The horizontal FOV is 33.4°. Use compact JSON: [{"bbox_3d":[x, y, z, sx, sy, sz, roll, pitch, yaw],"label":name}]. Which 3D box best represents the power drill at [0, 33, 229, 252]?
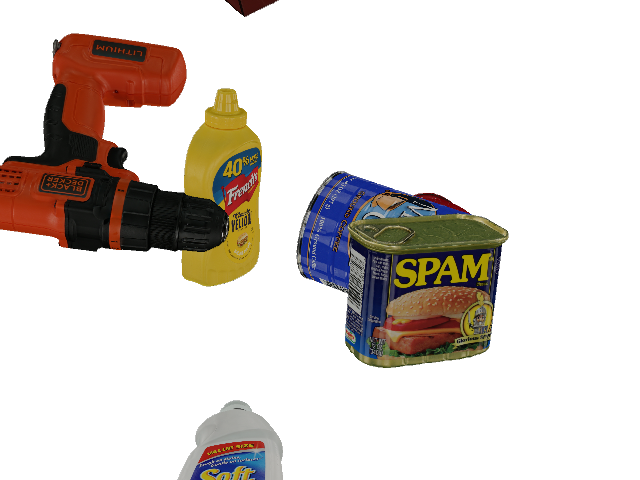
[{"bbox_3d":[-0.152,-0.073,0.812,0.184,0.187,0.057,9,-41,-4],"label":"power drill"}]

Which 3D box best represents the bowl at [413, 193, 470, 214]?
[{"bbox_3d":[0.145,0.022,1.205,0.161,0.162,0.055,0,-6,-39],"label":"bowl"}]

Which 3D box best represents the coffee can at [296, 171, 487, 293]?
[{"bbox_3d":[0.065,0.008,0.926,0.140,0.103,0.102,20,8,24],"label":"coffee can"}]

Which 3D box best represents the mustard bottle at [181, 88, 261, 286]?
[{"bbox_3d":[-0.096,-0.057,1.062,0.058,0.192,0.096,18,27,30],"label":"mustard bottle"}]

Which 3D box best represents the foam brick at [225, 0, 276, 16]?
[{"bbox_3d":[-0.053,-0.244,0.941,0.078,0.051,0.053,-31,47,-14],"label":"foam brick"}]

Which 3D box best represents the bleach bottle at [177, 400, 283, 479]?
[{"bbox_3d":[-0.080,0.210,0.859,0.102,0.068,0.251,-2,25,-1],"label":"bleach bottle"}]

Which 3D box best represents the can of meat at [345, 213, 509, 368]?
[{"bbox_3d":[0.067,0.032,0.696,0.102,0.084,0.057,-4,19,-22],"label":"can of meat"}]
